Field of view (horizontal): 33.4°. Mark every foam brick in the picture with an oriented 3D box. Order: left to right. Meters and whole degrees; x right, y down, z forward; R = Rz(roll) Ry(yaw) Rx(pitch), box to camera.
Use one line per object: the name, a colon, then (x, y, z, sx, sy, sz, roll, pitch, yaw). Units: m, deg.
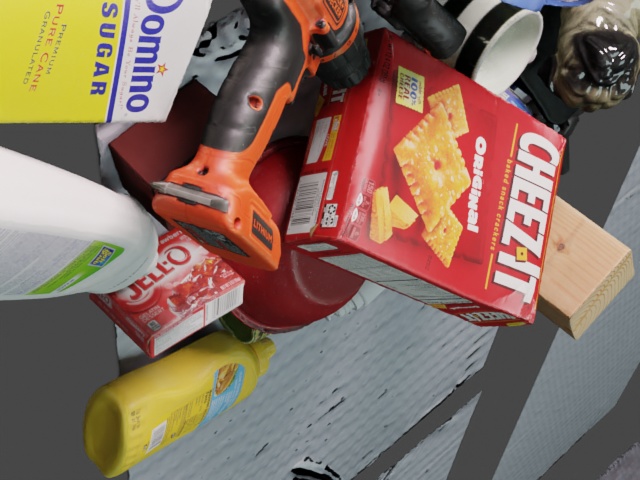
foam brick: (-0.091, -0.055, 0.705, 0.078, 0.051, 0.053, -40, 154, -19)

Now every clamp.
clamp: (0.044, -0.167, 0.699, 0.039, 0.120, 0.171, -44, 161, 8)
clamp: (0.277, -0.144, 1.199, 0.209, 0.036, 0.165, -5, 130, -57)

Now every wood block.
wood block: (0.200, -0.006, 1.065, 0.091, 0.206, 0.090, -48, 155, -2)

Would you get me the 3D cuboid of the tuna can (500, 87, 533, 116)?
tuna can: (0.148, -0.124, 0.959, 0.034, 0.086, 0.086, -52, 155, 2)

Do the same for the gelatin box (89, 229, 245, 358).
gelatin box: (-0.111, 0.035, 0.773, 0.089, 0.073, 0.030, -30, 148, -33)

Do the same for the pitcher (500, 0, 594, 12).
pitcher: (0.146, -0.276, 0.685, 0.149, 0.145, 0.243, -4, 127, -53)

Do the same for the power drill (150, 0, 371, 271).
power drill: (-0.028, -0.080, 0.659, 0.184, 0.057, 0.187, 42, 64, -66)

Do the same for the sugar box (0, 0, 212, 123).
sugar box: (-0.140, -0.107, 0.542, 0.175, 0.048, 0.093, -6, 131, -46)

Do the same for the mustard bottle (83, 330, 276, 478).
mustard bottle: (-0.110, 0.127, 0.918, 0.191, 0.058, 0.096, -24, 146, -42)

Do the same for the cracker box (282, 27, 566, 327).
cracker box: (0.088, -0.041, 0.816, 0.213, 0.072, 0.164, 23, 74, -35)

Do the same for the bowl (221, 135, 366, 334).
bowl: (-0.005, 0.001, 0.836, 0.161, 0.055, 0.162, -12, 108, -41)

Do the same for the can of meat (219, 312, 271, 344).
can of meat: (-0.036, 0.033, 0.913, 0.083, 0.057, 0.102, -22, 142, -40)

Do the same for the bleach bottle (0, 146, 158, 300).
bleach bottle: (-0.174, 0.001, 0.630, 0.103, 0.068, 0.250, -32, 163, 13)
